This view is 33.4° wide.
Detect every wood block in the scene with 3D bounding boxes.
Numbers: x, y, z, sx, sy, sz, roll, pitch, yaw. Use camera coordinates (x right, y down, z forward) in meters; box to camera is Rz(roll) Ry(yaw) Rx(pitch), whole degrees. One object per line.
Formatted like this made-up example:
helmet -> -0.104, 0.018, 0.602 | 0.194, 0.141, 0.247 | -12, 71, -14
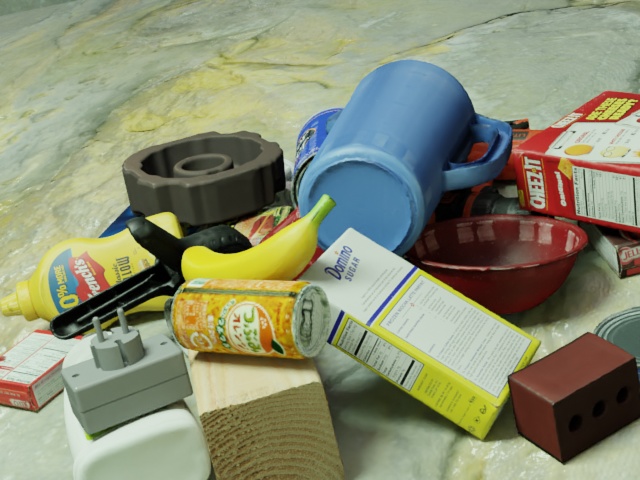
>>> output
wood block -> -0.051, 0.109, 0.833 | 0.090, 0.091, 0.206 | -15, 23, -5

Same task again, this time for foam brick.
foam brick -> 0.180, 0.110, 0.752 | 0.078, 0.053, 0.051 | -25, 26, -21

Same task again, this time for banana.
banana -> -0.060, 0.018, 0.839 | 0.198, 0.037, 0.069 | -17, 32, 48

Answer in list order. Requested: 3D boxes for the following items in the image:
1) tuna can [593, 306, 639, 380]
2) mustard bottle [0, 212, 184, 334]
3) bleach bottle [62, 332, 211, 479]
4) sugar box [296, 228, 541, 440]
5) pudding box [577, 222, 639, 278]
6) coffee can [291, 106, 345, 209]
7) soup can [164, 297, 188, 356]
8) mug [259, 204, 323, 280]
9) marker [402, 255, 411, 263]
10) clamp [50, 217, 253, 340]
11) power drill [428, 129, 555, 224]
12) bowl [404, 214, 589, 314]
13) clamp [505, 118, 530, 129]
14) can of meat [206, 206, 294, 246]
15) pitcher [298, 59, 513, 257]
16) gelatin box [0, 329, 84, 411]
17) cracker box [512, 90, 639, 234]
tuna can -> 0.248, 0.084, 0.795 | 0.086, 0.034, 0.086 | -12, 24, 5
mustard bottle -> -0.224, 0.042, 1.068 | 0.191, 0.096, 0.058 | -16, 3, -3
bleach bottle -> -0.171, 0.135, 0.879 | 0.102, 0.068, 0.251 | -21, 22, -17
sugar box -> 0.070, 0.068, 0.812 | 0.176, 0.048, 0.093 | 30, 38, 14
pudding box -> 0.294, -0.014, 0.977 | 0.090, 0.039, 0.113 | -14, 24, -2
coffee can -> 0.021, -0.080, 1.193 | 0.103, 0.103, 0.140 | -11, 24, 7
soup can -> -0.083, 0.061, 0.983 | 0.102, 0.068, 0.069 | -30, 28, -32
mug -> -0.007, 0.001, 1.023 | 0.093, 0.117, 0.081 | 27, 47, 24
marker -> 0.084, 0.016, 1.051 | 0.121, 0.020, 0.020 | 1, 28, 30
clamp -> -0.141, 0.031, 0.984 | 0.165, 0.036, 0.209 | -42, -20, 30
power drill -> 0.182, -0.055, 1.106 | 0.185, 0.057, 0.187 | 5, 30, 36
bowl -> 0.152, 0.024, 0.932 | 0.162, 0.055, 0.162 | -5, 17, 1
clamp -> 0.169, -0.108, 1.253 | 0.171, 0.039, 0.120 | -14, 25, 0
can of meat -> -0.072, 0.006, 1.115 | 0.084, 0.057, 0.102 | -5, 25, 15
pitcher -> 0.072, -0.071, 0.967 | 0.149, 0.145, 0.242 | -41, 8, 27
gelatin box -> -0.265, 0.121, 0.998 | 0.073, 0.030, 0.089 | 4, 29, 32
cracker box -> 0.307, -0.066, 0.951 | 0.214, 0.072, 0.163 | 15, 35, 44
